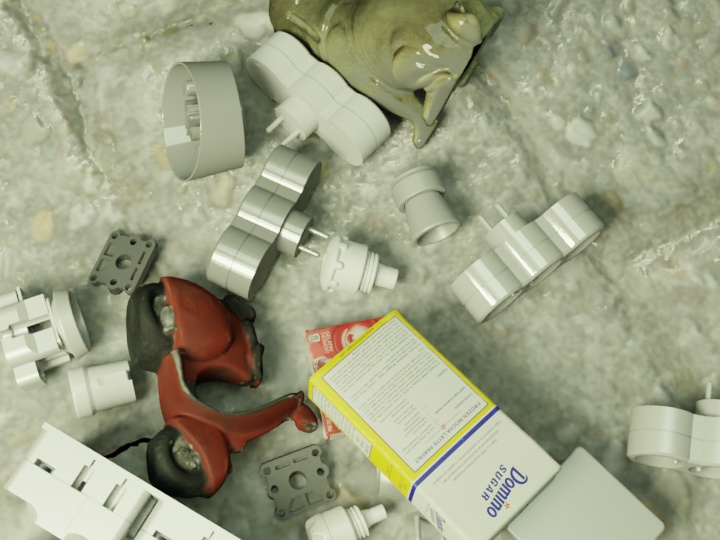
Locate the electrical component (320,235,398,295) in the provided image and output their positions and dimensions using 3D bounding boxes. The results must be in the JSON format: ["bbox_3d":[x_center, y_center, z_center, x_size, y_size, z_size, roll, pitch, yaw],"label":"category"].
[{"bbox_3d":[0.000,0.000,0.890,0.062,0.048,0.048,15,70,-5],"label":"electrical component"}]

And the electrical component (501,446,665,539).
[{"bbox_3d":[0.168,0.199,0.825,0.100,0.048,0.100,43,74,11],"label":"electrical component"}]

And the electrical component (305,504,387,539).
[{"bbox_3d":[-0.009,0.196,0.824,0.061,0.035,0.035,-20,73,-13],"label":"electrical component"}]

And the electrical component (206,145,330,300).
[{"bbox_3d":[-0.062,-0.034,0.886,0.074,0.052,0.138,24,63,6],"label":"electrical component"}]

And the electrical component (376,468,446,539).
[{"bbox_3d":[0.053,0.170,0.828,0.077,0.043,0.079,1,60,-3],"label":"electrical component"}]

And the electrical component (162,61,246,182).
[{"bbox_3d":[-0.131,-0.126,0.900,0.064,0.099,0.099,-10,71,-13],"label":"electrical component"}]

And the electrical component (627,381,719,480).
[{"bbox_3d":[0.285,0.125,0.856,0.138,0.052,0.073,12,70,1],"label":"electrical component"}]

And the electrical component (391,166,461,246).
[{"bbox_3d":[0.055,-0.054,0.911,0.045,0.045,0.055,-19,72,-10],"label":"electrical component"}]

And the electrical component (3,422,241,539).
[{"bbox_3d":[-0.157,0.192,0.778,0.186,0.105,0.060,29,72,7],"label":"electrical component"}]

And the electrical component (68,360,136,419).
[{"bbox_3d":[-0.203,0.092,0.847,0.046,0.040,0.040,-12,72,-14],"label":"electrical component"}]

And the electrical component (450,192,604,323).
[{"bbox_3d":[0.130,-0.023,0.900,0.138,0.052,0.073,-35,76,-14],"label":"electrical component"}]

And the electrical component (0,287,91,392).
[{"bbox_3d":[-0.249,0.049,0.850,0.057,0.058,0.078,-19,73,-7],"label":"electrical component"}]

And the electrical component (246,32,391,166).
[{"bbox_3d":[-0.048,-0.138,0.930,0.138,0.052,0.073,41,73,11],"label":"electrical component"}]
